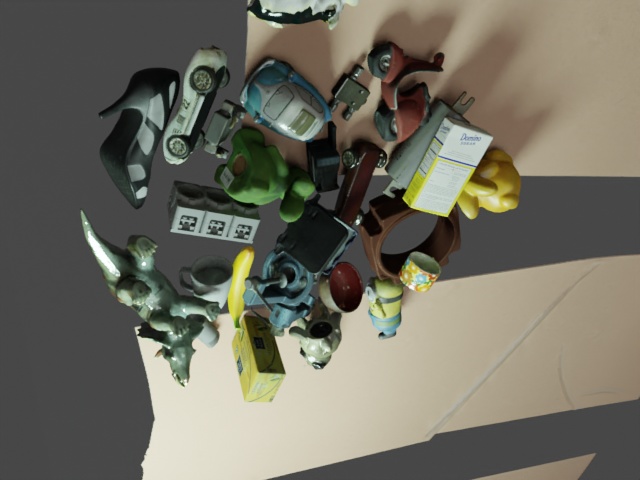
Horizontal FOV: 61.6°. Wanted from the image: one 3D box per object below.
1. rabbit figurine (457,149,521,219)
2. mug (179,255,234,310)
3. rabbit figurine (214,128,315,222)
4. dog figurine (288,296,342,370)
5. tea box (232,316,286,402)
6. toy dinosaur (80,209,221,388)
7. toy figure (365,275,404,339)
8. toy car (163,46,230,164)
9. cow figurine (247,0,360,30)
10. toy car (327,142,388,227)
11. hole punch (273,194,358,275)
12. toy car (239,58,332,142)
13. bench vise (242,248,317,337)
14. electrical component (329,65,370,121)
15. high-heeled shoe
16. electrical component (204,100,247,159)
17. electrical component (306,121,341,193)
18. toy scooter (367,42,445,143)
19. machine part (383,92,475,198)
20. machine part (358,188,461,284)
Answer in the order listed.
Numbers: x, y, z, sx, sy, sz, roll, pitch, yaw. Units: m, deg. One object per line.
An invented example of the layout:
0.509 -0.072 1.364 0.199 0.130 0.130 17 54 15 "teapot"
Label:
0.309 -0.114 1.092 0.173 0.162 0.121 21 130 -12 "rabbit figurine"
-0.230 0.094 1.086 0.110 0.081 0.107 6 133 -3 "mug"
-0.072 -0.110 0.955 0.170 0.159 0.121 9 113 -44 "rabbit figurine"
0.003 0.249 1.233 0.121 0.172 0.190 -11 122 1 "dog figurine"
-0.138 0.260 1.184 0.068 0.170 0.098 10 120 -28 "tea box"
-0.333 0.096 1.017 0.192 0.131 0.404 -8 123 42 "toy dinosaur"
0.157 0.153 1.270 0.089 0.082 0.179 -25 127 -13 "toy figure"
-0.200 -0.211 0.858 0.056 0.073 0.201 29 116 -1 "toy car"
-0.023 -0.361 0.815 0.167 0.068 0.098 6 129 -20 "cow figurine"
0.063 -0.101 1.057 0.089 0.053 0.202 -11 134 -38 "toy car"
-0.002 -0.003 1.019 0.142 0.116 0.092 -54 159 11 "hole punch"
-0.048 -0.215 0.897 0.161 0.103 0.109 32 111 -34 "toy car"
-0.086 0.102 1.087 0.223 0.129 0.240 -57 157 15 "bench vise"
0.057 -0.260 0.952 0.063 0.021 0.094 22 115 -33 "electrical component"
-0.283 -0.165 0.890 0.145 0.086 0.248 -39 157 -29 "high-heeled shoe"
-0.157 -0.182 0.892 0.045 0.078 0.102 31 110 2 "electrical component"
0.007 -0.154 0.982 0.048 0.075 0.119 -12 133 -12 "electrical component"
0.161 -0.266 0.954 0.135 0.075 0.183 -18 126 -8 "toy scooter"
0.203 -0.180 1.032 0.079 0.079 0.243 25 115 -33 "machine part"
0.195 -0.013 1.152 0.201 0.087 0.201 -21 132 -4 "machine part"
